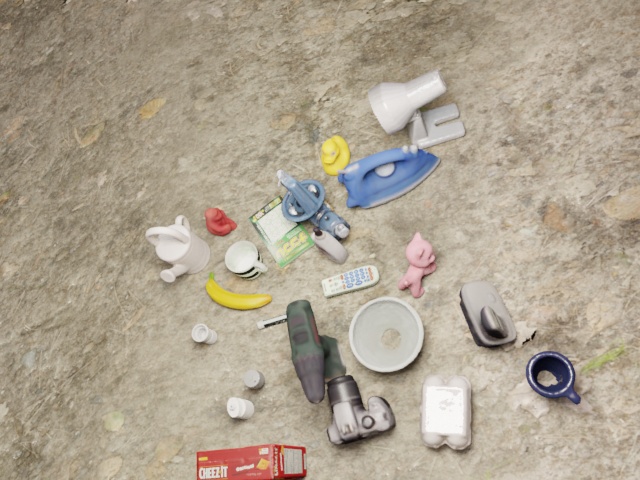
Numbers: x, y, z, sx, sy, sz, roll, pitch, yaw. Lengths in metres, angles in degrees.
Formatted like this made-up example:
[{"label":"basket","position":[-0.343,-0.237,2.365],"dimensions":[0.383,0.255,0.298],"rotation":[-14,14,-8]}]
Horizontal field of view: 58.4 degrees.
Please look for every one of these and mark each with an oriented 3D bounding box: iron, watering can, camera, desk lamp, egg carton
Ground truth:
[{"label":"iron","position":[0.164,-0.178,1.391],"dimensions":[0.258,0.142,0.118],"rotation":[-22,65,8]},{"label":"watering can","position":[-0.362,0.019,1.444],"dimensions":[0.101,0.194,0.172],"rotation":[-23,65,7]},{"label":"camera","position":[0.074,0.359,1.236],"dimensions":[0.143,0.101,0.136],"rotation":[-21,65,8]},{"label":"desk lamp","position":[0.234,-0.317,1.382],"dimensions":[0.203,0.214,0.118],"rotation":[-17,66,10]},{"label":"egg carton","position":[0.262,0.358,1.197],"dimensions":[0.107,0.069,0.150],"rotation":[-2,69,16]}]

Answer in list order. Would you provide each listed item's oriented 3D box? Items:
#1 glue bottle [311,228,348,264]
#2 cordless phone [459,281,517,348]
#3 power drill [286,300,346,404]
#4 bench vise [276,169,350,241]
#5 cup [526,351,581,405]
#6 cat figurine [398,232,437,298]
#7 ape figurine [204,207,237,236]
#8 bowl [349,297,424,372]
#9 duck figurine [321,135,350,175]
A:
[{"label":"glue bottle","position":[0.012,0.005,1.349],"dimensions":[0.078,0.173,0.037],"rotation":[27,80,24]},{"label":"cordless phone","position":[0.345,0.143,1.190],"dimensions":[0.094,0.185,0.147],"rotation":[-25,65,7]},{"label":"power drill","position":[-0.008,0.250,1.242],"dimensions":[0.075,0.209,0.229],"rotation":[-22,65,8]},{"label":"bench vise","position":[-0.014,-0.092,1.368],"dimensions":[0.206,0.220,0.121],"rotation":[19,76,22]},{"label":"cup","position":[0.469,0.284,1.149],"dimensions":[0.092,0.095,0.117],"rotation":[-43,64,-2]},{"label":"cat figurine","position":[0.219,0.054,1.299],"dimensions":[0.067,0.118,0.128],"rotation":[22,78,23]},{"label":"ape figurine","position":[-0.271,-0.054,1.502],"dimensions":[0.076,0.092,0.078],"rotation":[-17,66,10]},{"label":"bowl","position":[0.152,0.217,1.281],"dimensions":[0.167,0.075,0.167],"rotation":[-6,68,15]},{"label":"duck figurine","position":[0.033,-0.230,1.481],"dimensions":[0.077,0.086,0.104],"rotation":[6,72,19]}]
